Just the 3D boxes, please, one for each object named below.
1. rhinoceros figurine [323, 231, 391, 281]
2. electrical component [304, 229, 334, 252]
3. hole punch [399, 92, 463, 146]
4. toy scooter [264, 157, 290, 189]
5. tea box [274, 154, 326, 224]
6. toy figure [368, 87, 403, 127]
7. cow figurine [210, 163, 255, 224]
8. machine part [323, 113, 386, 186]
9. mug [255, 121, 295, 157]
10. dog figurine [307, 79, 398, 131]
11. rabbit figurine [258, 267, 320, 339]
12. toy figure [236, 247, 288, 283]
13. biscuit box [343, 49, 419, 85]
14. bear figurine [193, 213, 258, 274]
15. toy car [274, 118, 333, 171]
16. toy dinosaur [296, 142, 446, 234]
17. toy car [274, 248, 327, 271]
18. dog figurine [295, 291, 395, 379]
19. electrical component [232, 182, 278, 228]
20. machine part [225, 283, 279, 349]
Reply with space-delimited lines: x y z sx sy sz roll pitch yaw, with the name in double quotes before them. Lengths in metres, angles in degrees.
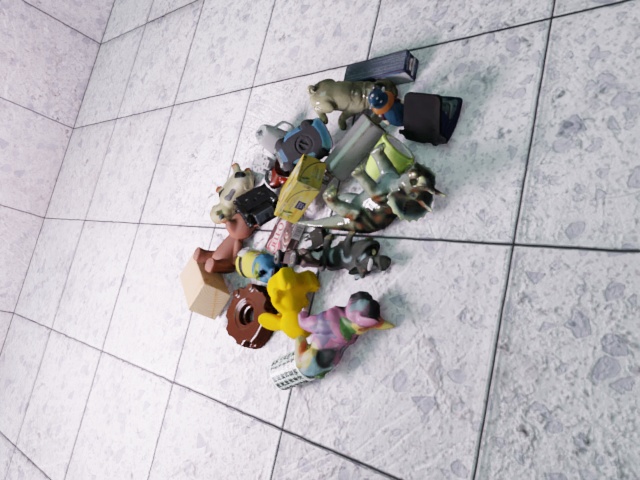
"rhinoceros figurine" 0.082 0.039 1.272 0.190 0.073 0.112 0 73 43
"electrical component" -0.003 -0.004 1.403 0.094 0.021 0.063 -29 55 32
"hole punch" 0.258 -0.282 1.238 0.142 0.092 0.115 22 120 43
"toy scooter" -0.077 -0.210 1.517 0.135 0.075 0.183 43 106 42
"tea box" -0.052 -0.129 1.383 0.169 0.068 0.098 130 158 -54
"toy figure" 0.159 -0.318 1.282 0.058 0.154 0.064 12 83 42
"cow figurine" -0.272 -0.128 1.662 0.195 0.085 0.127 -51 41 15
"machine part" 0.086 -0.234 1.369 0.243 0.079 0.079 -50 47 17
"mug" -0.128 -0.302 1.576 0.109 0.107 0.081 -46 50 23
"dog figurine" 0.083 -0.376 1.371 0.191 0.172 0.121 -17 74 46
"rabbit figurine" -0.078 0.171 1.339 0.162 0.121 0.173 -32 64 26
"toy figure" -0.167 0.075 1.485 0.180 0.082 0.089 21 88 43
"biscuit box" 0.154 -0.435 1.398 0.203 0.059 0.062 2 77 43
"bear figurine" -0.266 -0.002 1.576 0.120 0.132 0.195 35 105 43
"toy car" -0.035 -0.246 1.423 0.162 0.103 0.109 -29 85 20
"toy dinosaur" 0.120 -0.081 1.246 0.405 0.192 0.131 -37 8 48
"toy car" -0.049 0.045 1.335 0.202 0.089 0.053 177 105 -71
"dog figurine" 0.055 0.214 1.208 0.219 0.108 0.191 -10 66 37
"electrical component" -0.173 -0.095 1.517 0.115 0.058 0.134 -33 37 -10
"machine part" -0.188 0.207 1.469 0.179 0.056 0.179 -16 65 38
